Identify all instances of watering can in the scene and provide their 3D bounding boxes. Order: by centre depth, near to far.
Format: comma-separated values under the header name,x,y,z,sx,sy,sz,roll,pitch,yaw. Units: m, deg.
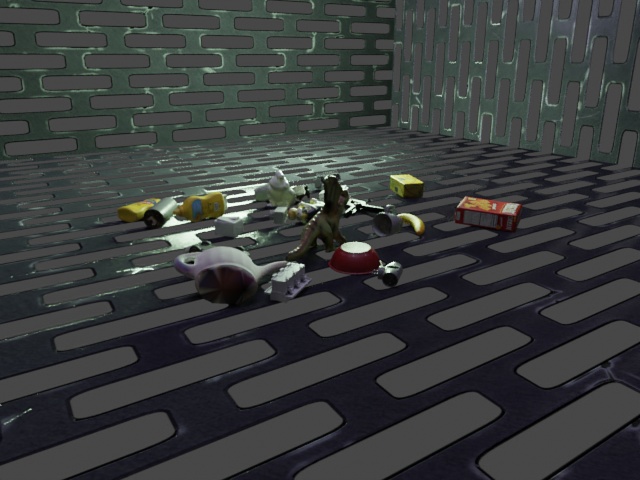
name,x,y,z,sx,sy,sz,roll,pitch,yaw
watering can,-0.208,0.084,1.361,0.347,0.102,0.227,5,18,-15

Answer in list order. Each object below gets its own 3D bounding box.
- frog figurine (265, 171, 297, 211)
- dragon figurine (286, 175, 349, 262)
name,x,y,z,sx,sy,sz,roll,pitch,yaw
frog figurine,-0.158,-0.205,2.074,0.123,0.157,0.138,-13,22,-38
dragon figurine,0.005,-0.080,1.587,0.122,0.241,0.413,9,12,20
